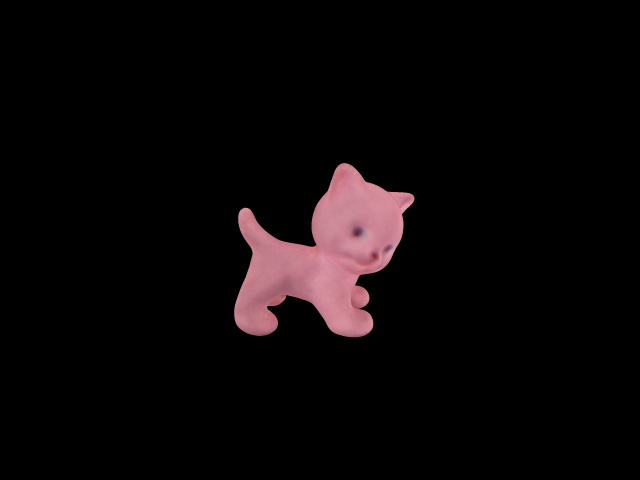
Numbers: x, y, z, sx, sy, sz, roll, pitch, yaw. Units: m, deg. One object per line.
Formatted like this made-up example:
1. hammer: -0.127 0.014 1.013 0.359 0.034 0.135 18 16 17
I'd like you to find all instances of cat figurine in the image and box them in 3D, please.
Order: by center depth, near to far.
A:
1. cat figurine: 0.004 0.001 0.400 0.128 0.118 0.067 0 21 0
